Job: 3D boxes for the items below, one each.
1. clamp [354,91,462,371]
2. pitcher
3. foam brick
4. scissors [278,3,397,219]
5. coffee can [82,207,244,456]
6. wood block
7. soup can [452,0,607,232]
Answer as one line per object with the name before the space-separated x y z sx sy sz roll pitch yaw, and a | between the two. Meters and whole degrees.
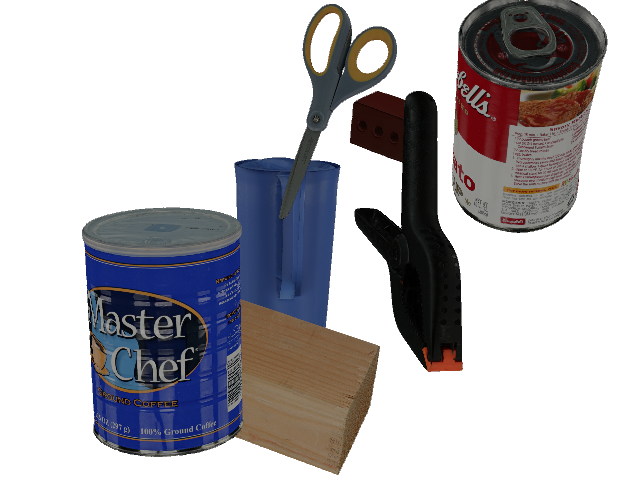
clamp | 0.075 0.001 0.824 0.036 0.210 0.165 0 -41 -16
pitcher | -0.044 0.018 1.352 0.145 0.243 0.148 10 14 38
foam brick | 0.080 -0.131 1.223 0.078 0.053 0.051 23 35 30
scissors | 0.017 -0.116 0.974 0.096 0.202 0.016 4 -4 13
coffee can | -0.103 0.057 0.710 0.103 0.140 0.103 0 15 0
wood block | -0.060 0.121 0.973 0.206 0.090 0.090 18 43 14
soup can | 0.101 -0.061 0.530 0.068 0.068 0.102 0 -40 4
